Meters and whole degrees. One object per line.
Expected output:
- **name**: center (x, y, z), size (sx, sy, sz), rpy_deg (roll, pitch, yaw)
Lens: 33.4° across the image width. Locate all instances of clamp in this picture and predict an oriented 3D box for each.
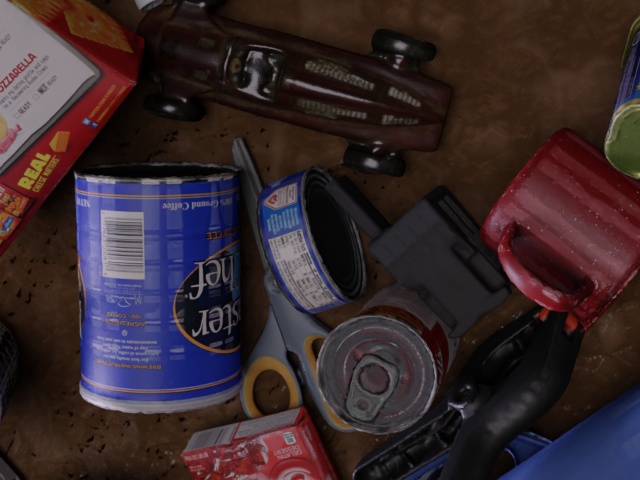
- **clamp**: center (0.094, 0.107, 0.617), size (0.039, 0.120, 0.171), rpy_deg (41, 93, -25)

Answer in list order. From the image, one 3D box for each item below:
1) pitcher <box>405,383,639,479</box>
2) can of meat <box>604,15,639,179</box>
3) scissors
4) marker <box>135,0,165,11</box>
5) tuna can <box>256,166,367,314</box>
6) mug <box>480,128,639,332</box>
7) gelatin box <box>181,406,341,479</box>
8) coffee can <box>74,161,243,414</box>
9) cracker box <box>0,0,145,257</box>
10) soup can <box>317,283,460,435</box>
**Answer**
- **pitcher**: center (0.129, 0.184, 0.623), size (0.243, 0.145, 0.149), rpy_deg (-42, 99, 14)
- **can of meat**: center (0.207, -0.070, 0.565), size (0.102, 0.083, 0.057), rpy_deg (16, 139, 12)
- **scissors**: center (-0.038, 0.043, 0.696), size (0.096, 0.016, 0.202), rpy_deg (-31, 90, 18)
- **marker**: center (-0.133, -0.204, 0.680), size (0.020, 0.020, 0.121), rpy_deg (-25, 92, 18)
- **tuna can**: center (-0.004, 0.001, 0.643), size (0.034, 0.086, 0.086), rpy_deg (-19, 94, 19)
- **mug**: center (0.138, -0.003, 0.592), size (0.081, 0.117, 0.093), rpy_deg (39, 138, 11)
- **gelatin box**: center (-0.036, 0.154, 0.696), size (0.089, 0.030, 0.073), rpy_deg (-17, 108, 22)
- **coffee can**: center (-0.100, 0.025, 0.665), size (0.103, 0.102, 0.140), rpy_deg (3, 100, 15)
- **cracker box**: center (-0.236, -0.106, 0.619), size (0.213, 0.072, 0.164), rpy_deg (33, 116, -22)
- **soup can**: center (0.043, 0.066, 0.632), size (0.068, 0.102, 0.068), rpy_deg (3, 100, 15)
